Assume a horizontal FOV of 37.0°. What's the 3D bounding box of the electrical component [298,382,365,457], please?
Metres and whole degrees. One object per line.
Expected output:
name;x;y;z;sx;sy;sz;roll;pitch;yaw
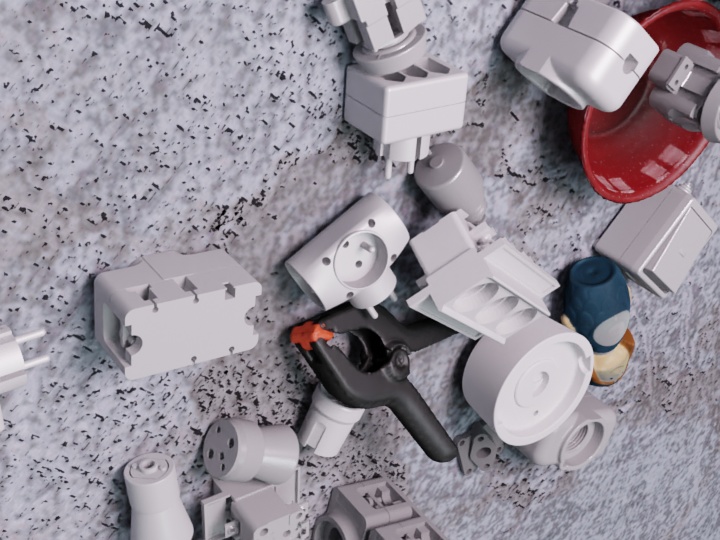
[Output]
electrical component;-0.022;0.112;0.809;0.040;0.040;0.046;8;117;-41

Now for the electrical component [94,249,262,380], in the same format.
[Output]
electrical component;-0.115;0.024;0.667;0.089;0.056;0.050;-13;124;-32

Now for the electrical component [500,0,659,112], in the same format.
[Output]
electrical component;0.146;-0.149;0.734;0.054;0.095;0.059;29;97;-45

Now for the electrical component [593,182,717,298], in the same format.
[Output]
electrical component;0.261;-0.032;0.925;0.096;0.061;0.062;-54;135;3

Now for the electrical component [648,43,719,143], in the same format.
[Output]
electrical component;0.254;-0.126;0.781;0.078;0.057;0.058;23;102;-45

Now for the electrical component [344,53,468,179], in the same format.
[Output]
electrical component;0.028;-0.096;0.710;0.066;0.047;0.076;-16;126;-30

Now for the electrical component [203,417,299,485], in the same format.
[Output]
electrical component;-0.078;0.130;0.772;0.055;0.045;0.045;15;107;-43

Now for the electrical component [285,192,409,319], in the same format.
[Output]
electrical component;0.000;0.000;0.745;0.077;0.044;0.079;-40;122;-11

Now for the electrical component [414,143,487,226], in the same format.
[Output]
electrical component;0.070;-0.057;0.772;0.040;0.040;0.078;-47;136;-4

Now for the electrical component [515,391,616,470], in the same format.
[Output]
electrical component;0.184;0.142;0.976;0.095;0.059;0.053;1;116;-39

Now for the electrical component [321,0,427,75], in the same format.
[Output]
electrical component;0.013;-0.155;0.663;0.066;0.048;0.055;-35;126;-16

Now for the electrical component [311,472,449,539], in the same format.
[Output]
electrical component;0.004;0.279;0.889;0.060;0.105;0.186;-5;119;-36

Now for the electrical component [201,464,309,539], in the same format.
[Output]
electrical component;-0.074;0.180;0.795;0.081;0.064;0.042;-17;125;-29

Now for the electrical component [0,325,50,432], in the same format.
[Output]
electrical component;-0.215;0.054;0.613;0.077;0.047;0.065;-19;127;-29

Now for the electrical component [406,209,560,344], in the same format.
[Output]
electrical component;0.087;0.006;0.784;0.079;0.063;0.121;-34;152;16

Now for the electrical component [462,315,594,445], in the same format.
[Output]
electrical component;0.135;0.085;0.900;0.108;0.060;0.108;-20;128;-28

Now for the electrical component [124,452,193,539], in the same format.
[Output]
electrical component;-0.142;0.160;0.745;0.044;0.044;0.065;-21;123;-27
